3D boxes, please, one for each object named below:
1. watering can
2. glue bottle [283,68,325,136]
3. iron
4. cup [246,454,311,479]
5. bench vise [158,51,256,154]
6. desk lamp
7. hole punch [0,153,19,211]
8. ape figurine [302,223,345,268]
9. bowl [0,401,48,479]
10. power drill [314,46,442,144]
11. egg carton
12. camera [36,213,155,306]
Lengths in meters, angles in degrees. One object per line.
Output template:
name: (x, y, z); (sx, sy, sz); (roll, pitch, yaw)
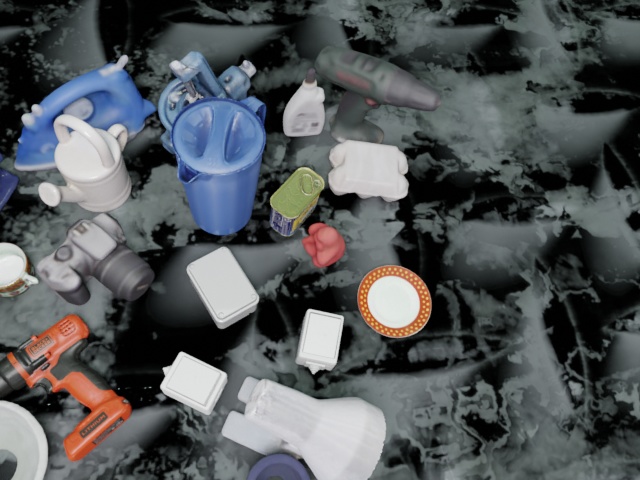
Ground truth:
watering can: (-0.370, -0.123, 0.915); (0.101, 0.194, 0.173); (11, 65, -4)
glue bottle: (-0.024, -0.251, 1.039); (0.078, 0.173, 0.037); (-5, 67, -11)
iron: (-0.419, -0.219, 0.979); (0.259, 0.141, 0.118); (-37, 76, -21)
cup: (-0.066, 0.365, 0.803); (0.091, 0.095, 0.118); (20, 65, 0)
bench vise: (-0.203, -0.269, 0.992); (0.121, 0.219, 0.207); (26, 65, 3)
desk lamp: (-0.029, 0.259, 0.791); (0.203, 0.213, 0.118); (22, 65, 2)
hole punch: (-0.568, -0.095, 0.928); (0.101, 0.091, 0.109); (20, 65, 0)
ape figurine: (0.009, 0.003, 0.976); (0.076, 0.092, 0.078); (12, 65, -3)
bowl: (-0.449, 0.309, 0.778); (0.167, 0.074, 0.167); (3, 66, -7)
power drill: (0.091, -0.248, 1.036); (0.229, 0.208, 0.076); (30, 65, 5)
egg carton: (0.089, -0.126, 1.059); (0.150, 0.069, 0.107); (6, 66, -7)
camera: (-0.342, 0.042, 0.898); (0.136, 0.101, 0.143); (37, 66, 8)
